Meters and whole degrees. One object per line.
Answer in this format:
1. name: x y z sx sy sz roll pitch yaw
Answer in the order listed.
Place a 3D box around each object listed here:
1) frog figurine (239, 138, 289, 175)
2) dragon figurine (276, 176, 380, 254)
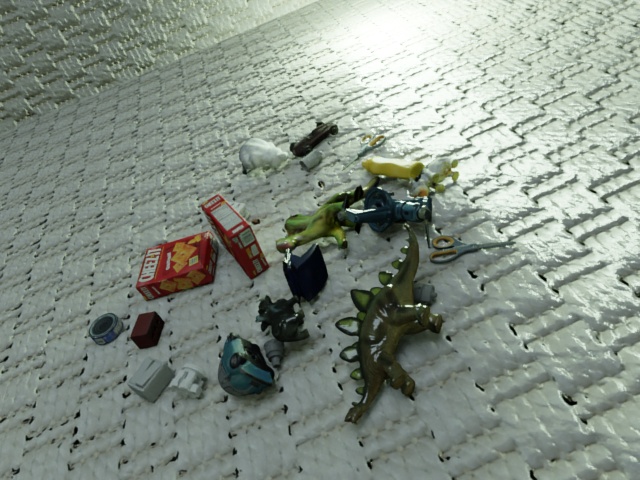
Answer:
1. frog figurine: -0.196 -0.296 1.778 0.159 0.121 0.139 -3 22 39
2. dragon figurine: 0.004 -0.073 1.457 0.242 0.120 0.418 -4 27 30
